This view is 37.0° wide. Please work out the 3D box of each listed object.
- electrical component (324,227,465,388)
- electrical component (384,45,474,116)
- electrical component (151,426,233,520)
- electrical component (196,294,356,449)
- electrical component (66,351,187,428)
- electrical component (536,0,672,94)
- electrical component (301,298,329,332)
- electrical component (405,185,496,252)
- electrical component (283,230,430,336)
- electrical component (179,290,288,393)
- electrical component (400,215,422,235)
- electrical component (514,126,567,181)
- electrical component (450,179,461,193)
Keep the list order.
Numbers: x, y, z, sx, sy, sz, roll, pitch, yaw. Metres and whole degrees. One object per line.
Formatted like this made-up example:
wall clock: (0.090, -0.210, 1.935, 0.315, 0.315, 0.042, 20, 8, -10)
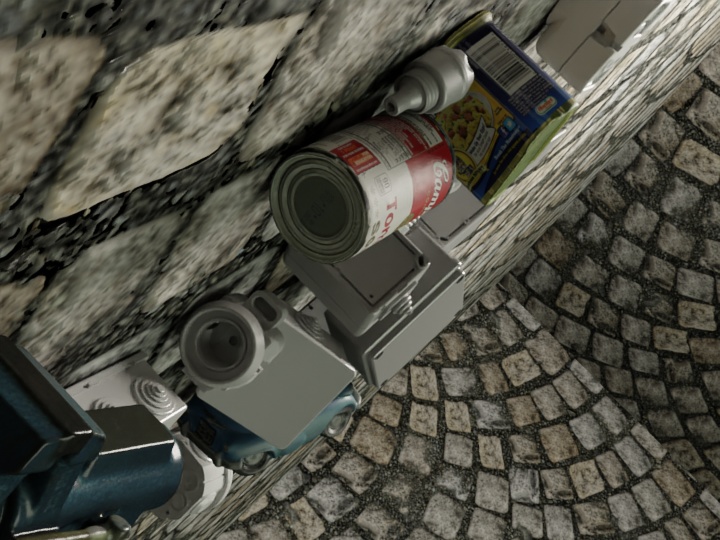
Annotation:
electrical component: (0.030, 0.033, 0.887, 0.109, 0.056, 0.108, -42, 163, -11)
electrical component: (0.037, -0.107, 0.630, 0.061, 0.035, 0.035, -36, 168, -36)
electrical component: (-0.159, 0.180, 0.959, 0.080, 0.080, 0.051, -47, 166, 15)
electrical component: (-0.066, 0.075, 0.823, 0.099, 0.100, 0.048, -46, -154, 13)
electrical component: (-0.164, 0.106, 0.660, 0.099, 0.048, 0.100, -47, 172, 25)
electrical component: (0.185, -0.193, 0.835, 0.095, 0.059, 0.054, -49, 171, 28)
electrical component: (-0.036, 0.060, 1.051, 0.089, 0.050, 0.055, -41, 171, -19)
electrical component: (0.064, -0.045, 0.976, 0.096, 0.061, 0.061, -39, 171, -33)
electrical component: (0.000, 0.000, 0.763, 0.062, 0.096, 0.061, -41, 172, -24)
electrical component: (-0.088, 0.048, 0.719, 0.078, 0.058, 0.057, -46, 175, 7)
electrical component: (0.016, -0.040, 0.833, 0.081, 0.043, 0.043, -45, 172, 6)
electrical component: (0.123, -0.111, 0.933, 0.096, 0.061, 0.061, -35, 168, -49)
electrical component: (0.073, -0.082, 0.928, 0.035, 0.035, 0.061, -46, 174, 14)
